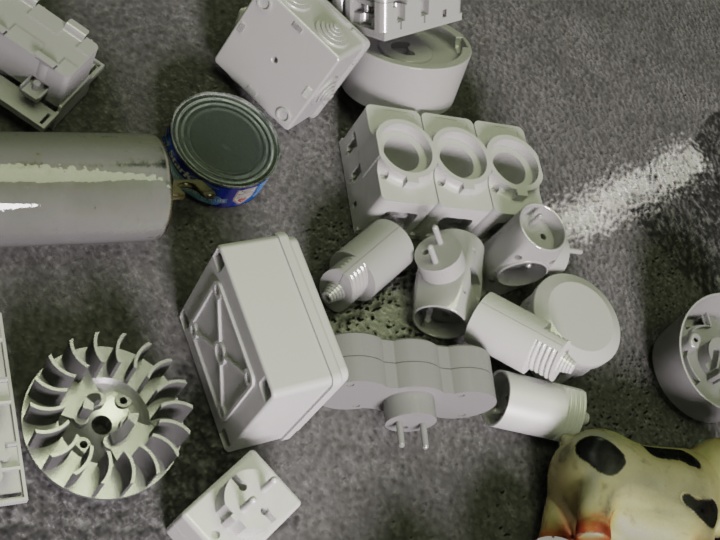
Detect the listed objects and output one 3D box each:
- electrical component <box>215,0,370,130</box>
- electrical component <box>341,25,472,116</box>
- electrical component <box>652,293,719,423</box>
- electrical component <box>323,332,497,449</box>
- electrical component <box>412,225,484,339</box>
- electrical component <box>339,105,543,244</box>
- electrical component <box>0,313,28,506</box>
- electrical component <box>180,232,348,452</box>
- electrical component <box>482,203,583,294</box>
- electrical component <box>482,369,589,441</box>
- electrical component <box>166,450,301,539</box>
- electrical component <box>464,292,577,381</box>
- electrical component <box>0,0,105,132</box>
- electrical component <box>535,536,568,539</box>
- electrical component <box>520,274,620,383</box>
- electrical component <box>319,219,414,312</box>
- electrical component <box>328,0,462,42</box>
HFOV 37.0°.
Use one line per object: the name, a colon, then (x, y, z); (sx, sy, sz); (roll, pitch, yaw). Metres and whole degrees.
electrical component: (-0.056, -0.171, 0.846); (0.100, 0.099, 0.048); (44, 39, 2)
electrical component: (0.035, -0.168, 0.905); (0.108, 0.060, 0.108); (8, 37, -6)
electrical component: (0.299, 0.076, 0.906); (0.099, 0.064, 0.099); (13, 57, -21)
electrical component: (0.035, 0.092, 0.765); (0.138, 0.052, 0.073); (8, 59, -24)
electrical component: (0.064, -0.001, 0.824); (0.043, 0.079, 0.077); (0, 51, 21)
electrical component: (0.068, -0.077, 0.877); (0.150, 0.061, 0.089); (4, 60, -26)
electrical component: (-0.239, 0.077, 0.623); (0.079, 0.063, 0.121); (-3, 64, -29)
electrical component: (-0.066, 0.049, 0.702); (0.056, 0.108, 0.108); (-11, 68, -29)
electrical component: (0.142, -0.014, 0.869); (0.079, 0.077, 0.044); (6, 60, -25)
electrical component: (0.138, 0.105, 0.817); (0.081, 0.043, 0.043); (15, 56, -20)
electrical component: (-0.072, 0.146, 0.661); (0.047, 0.076, 0.066); (47, 52, 4)
electrical component: (0.124, 0.054, 0.803); (0.081, 0.043, 0.043); (29, 49, 20)
electrical component: (-0.251, -0.164, 0.760); (0.121, 0.063, 0.078); (34, 52, -6)
electrical component: (0.124, 0.224, 0.734); (0.080, 0.051, 0.080); (13, 57, -21)
electrical component: (0.162, 0.048, 0.859); (0.080, 0.051, 0.080); (13, 57, -21)
electrical component: (0.000, 0.000, 0.807); (0.043, 0.043, 0.081); (47, 52, 4)
electrical component: (0.001, -0.244, 0.891); (0.089, 0.061, 0.150); (-24, 37, -36)
